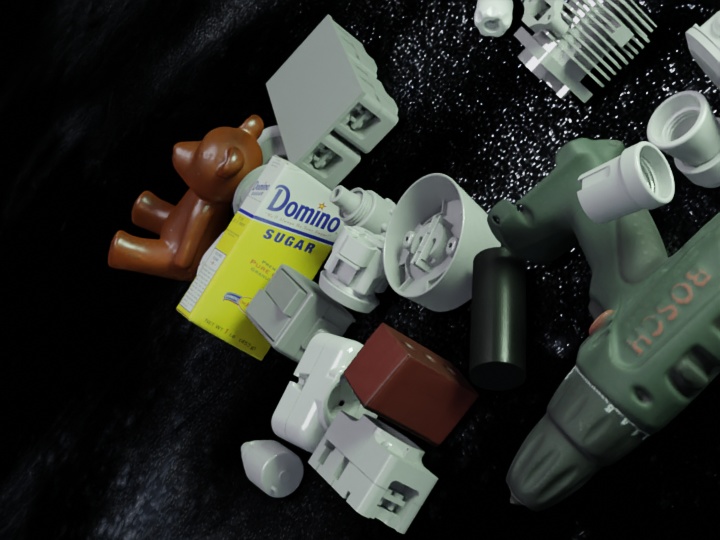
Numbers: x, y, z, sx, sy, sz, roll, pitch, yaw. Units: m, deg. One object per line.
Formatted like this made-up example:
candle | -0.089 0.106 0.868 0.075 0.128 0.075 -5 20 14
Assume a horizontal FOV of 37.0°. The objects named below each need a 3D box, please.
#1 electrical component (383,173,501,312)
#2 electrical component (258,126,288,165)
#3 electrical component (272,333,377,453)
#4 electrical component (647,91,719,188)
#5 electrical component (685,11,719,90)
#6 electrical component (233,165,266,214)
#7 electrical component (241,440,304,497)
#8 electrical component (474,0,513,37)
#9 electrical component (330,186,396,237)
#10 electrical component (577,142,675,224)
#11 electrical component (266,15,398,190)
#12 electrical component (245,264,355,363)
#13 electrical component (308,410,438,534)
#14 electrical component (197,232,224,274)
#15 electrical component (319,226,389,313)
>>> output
electrical component | 0.063 -0.019 0.864 0.099 0.064 0.099 -34 39 32
electrical component | -0.086 -0.121 1.165 0.055 0.055 0.047 -40 39 25
electrical component | -0.022 0.104 0.879 0.059 0.054 0.095 10 71 56
electrical component | 0.225 -0.086 0.714 0.045 0.055 0.045 -34 39 32
electrical component | 0.255 -0.138 0.699 0.051 0.080 0.080 -41 35 15
electrical component | -0.084 -0.063 1.086 0.080 0.080 0.051 -52 38 8
electrical component | -0.080 0.164 0.916 0.078 0.040 0.040 19 78 57
electrical component | 0.127 -0.249 1.010 0.035 0.035 0.061 -24 42 41
electrical component | 0.000 -0.054 0.981 0.048 0.062 0.048 -33 39 32
electrical component | 0.162 -0.052 0.657 0.046 0.040 0.040 -25 44 42
electrical component | -0.030 -0.175 1.130 0.105 0.060 0.186 -45 34 19
electrical component | -0.055 0.043 0.970 0.061 0.061 0.096 -55 32 3
electrical component | 0.011 0.145 0.802 0.055 0.050 0.089 -58 32 -1
electrical component | -0.127 0.000 1.114 0.080 0.051 0.080 -34 38 32
electrical component | 0.000 0.000 0.929 0.058 0.078 0.057 33 103 18
